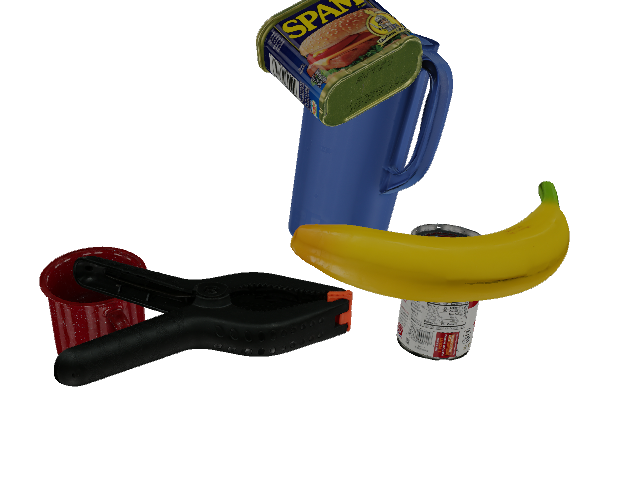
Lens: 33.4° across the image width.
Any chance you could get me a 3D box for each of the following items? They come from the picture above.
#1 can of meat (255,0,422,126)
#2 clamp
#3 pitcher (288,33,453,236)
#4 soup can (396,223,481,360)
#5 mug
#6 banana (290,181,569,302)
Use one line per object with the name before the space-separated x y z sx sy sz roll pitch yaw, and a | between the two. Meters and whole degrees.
can of meat | 0.016 -0.144 0.820 0.102 0.084 0.057 -32 -30 -19
clamp | -0.084 0.047 0.759 0.209 0.036 0.165 -3 25 -14
pitcher | 0.045 -0.108 1.137 0.145 0.243 0.149 10 17 -4
soup can | 0.105 0.045 0.929 0.068 0.102 0.068 6 23 -3
mug | -0.191 0.069 0.942 0.093 0.081 0.117 -20 37 -29
banana | 0.079 0.007 0.615 0.197 0.037 0.070 -9 40 -33
